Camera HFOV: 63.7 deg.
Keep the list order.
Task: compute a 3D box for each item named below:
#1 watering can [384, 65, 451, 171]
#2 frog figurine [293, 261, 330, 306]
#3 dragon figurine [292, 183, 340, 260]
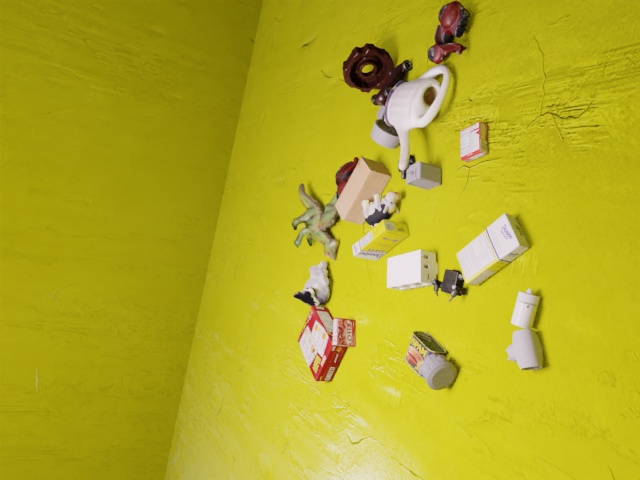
[{"bbox_3d":[0.270,-0.374,1.553,0.349,0.103,0.226,-62,28,-3],"label":"watering can"},{"bbox_3d":[-0.007,0.164,1.913,0.163,0.123,0.134,-53,-1,-39],"label":"frog figurine"},{"bbox_3d":[0.006,-0.101,2.008,0.240,0.121,0.419,-29,54,34],"label":"dragon figurine"}]
